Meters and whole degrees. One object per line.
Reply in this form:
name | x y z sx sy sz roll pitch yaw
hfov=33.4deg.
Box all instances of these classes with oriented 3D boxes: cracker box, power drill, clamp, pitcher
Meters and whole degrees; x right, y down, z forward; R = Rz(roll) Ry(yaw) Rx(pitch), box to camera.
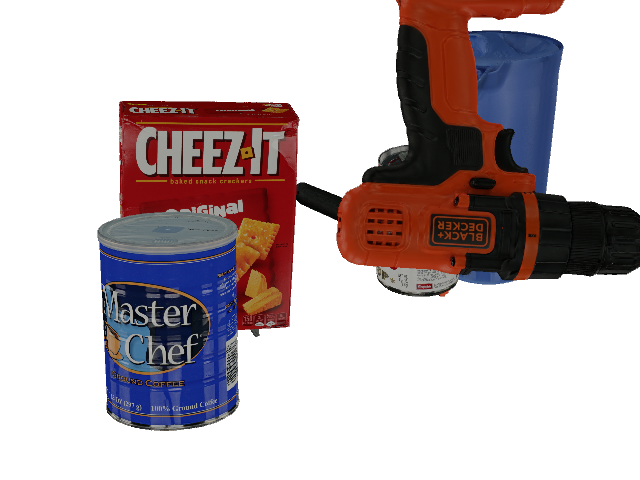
cracker box | -0.107 -0.020 1.011 0.164 0.214 0.072 -1 19 -12
power drill | 0.105 -0.071 0.612 0.184 0.187 0.057 3 -1 -5
clamp | 0.076 -0.016 1.232 0.164 0.210 0.036 -13 -39 -26
pitcher | 0.174 -0.088 1.082 0.149 0.243 0.145 -10 25 -19

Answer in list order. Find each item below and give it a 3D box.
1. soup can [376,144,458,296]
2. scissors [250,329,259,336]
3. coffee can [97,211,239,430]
soup can | 0.078 -0.016 0.833 0.068 0.102 0.068 0 27 0
scissors | -0.114 0.009 1.244 0.016 0.201 0.096 -28 17 42
coffee can | -0.113 0.058 0.803 0.103 0.140 0.103 0 15 0
